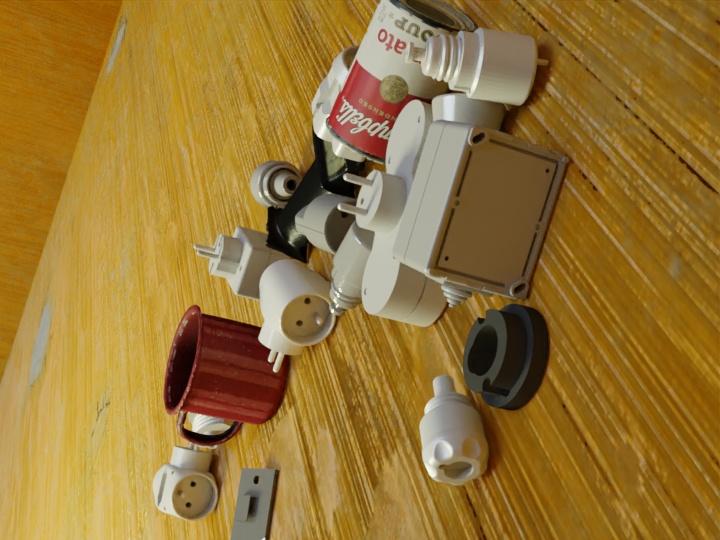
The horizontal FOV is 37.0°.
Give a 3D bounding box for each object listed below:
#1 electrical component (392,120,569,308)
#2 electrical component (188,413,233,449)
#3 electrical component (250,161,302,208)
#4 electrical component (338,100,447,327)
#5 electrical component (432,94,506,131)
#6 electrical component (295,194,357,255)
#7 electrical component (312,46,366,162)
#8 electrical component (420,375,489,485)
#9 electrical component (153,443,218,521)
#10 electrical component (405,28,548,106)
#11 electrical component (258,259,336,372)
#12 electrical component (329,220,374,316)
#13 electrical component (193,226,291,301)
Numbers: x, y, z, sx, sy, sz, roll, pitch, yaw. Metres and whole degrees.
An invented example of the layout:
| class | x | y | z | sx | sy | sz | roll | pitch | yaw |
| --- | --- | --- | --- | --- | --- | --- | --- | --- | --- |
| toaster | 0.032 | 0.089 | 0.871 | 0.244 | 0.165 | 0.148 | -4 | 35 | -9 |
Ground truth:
| class | x | y | z | sx | sy | sz | roll | pitch | yaw |
| --- | --- | --- | --- | --- | --- | --- | --- | --- | --- |
| electrical component | 0.060 | -0.028 | 0.583 | 0.061 | 0.062 | 0.096 | 29 | 104 | 67 |
| electrical component | -0.134 | 0.125 | 0.978 | 0.043 | 0.043 | 0.081 | -55 | 30 | 41 |
| electrical component | -0.070 | -0.075 | 0.951 | 0.062 | 0.043 | 0.043 | 12 | 87 | 67 |
| electrical component | 0.021 | -0.040 | 0.667 | 0.052 | 0.074 | 0.138 | -13 | 65 | 66 |
| electrical component | 0.061 | -0.067 | 0.635 | 0.044 | 0.044 | 0.065 | 175 | 103 | -67 |
| electrical component | -0.019 | -0.035 | 0.802 | 0.081 | 0.043 | 0.043 | 23 | 98 | 68 |
| electrical component | 0.000 | -0.128 | 0.798 | 0.078 | 0.058 | 0.057 | -97 | 27 | -43 |
| electrical component | 0.049 | 0.083 | 0.578 | 0.061 | 0.035 | 0.035 | -96 | 30 | -47 |
| electrical component | -0.159 | 0.187 | 0.999 | 0.077 | 0.043 | 0.079 | -5 | 72 | 67 |
| electrical component | 0.065 | -0.118 | 0.615 | 0.040 | 0.078 | 0.040 | -173 | 90 | -82 |
| electrical component | -0.055 | 0.041 | 0.840 | 0.079 | 0.044 | 0.077 | -70 | 22 | 13 |
| electrical component | 0.000 | 0.000 | 0.739 | 0.078 | 0.040 | 0.040 | -60 | 27 | 33 |
| electrical component | -0.111 | -0.010 | 0.962 | 0.047 | 0.077 | 0.065 | -70 | 23 | 13 |
